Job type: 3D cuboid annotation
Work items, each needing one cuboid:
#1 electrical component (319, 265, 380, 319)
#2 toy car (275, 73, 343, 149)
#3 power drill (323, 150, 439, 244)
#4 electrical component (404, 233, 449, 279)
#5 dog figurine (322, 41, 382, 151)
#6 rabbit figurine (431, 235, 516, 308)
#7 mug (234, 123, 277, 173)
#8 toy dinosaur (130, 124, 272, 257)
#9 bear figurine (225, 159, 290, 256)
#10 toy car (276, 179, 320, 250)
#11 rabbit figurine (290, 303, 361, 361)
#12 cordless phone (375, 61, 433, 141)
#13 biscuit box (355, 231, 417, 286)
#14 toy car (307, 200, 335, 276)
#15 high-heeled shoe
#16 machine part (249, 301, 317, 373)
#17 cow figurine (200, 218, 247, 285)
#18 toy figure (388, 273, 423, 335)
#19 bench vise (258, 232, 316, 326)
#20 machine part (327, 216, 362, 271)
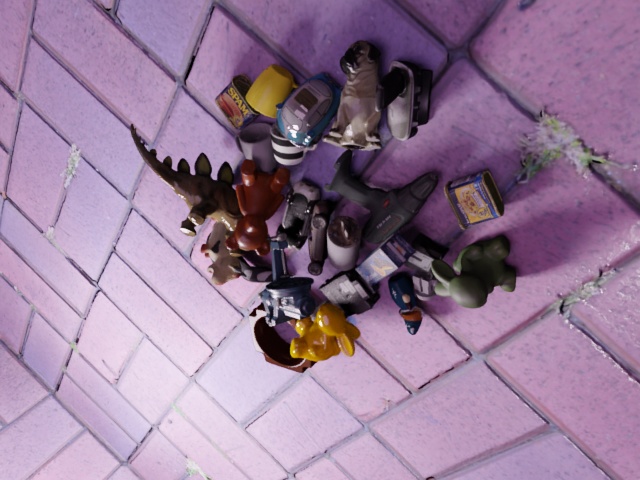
[{"bbox_3d":[0.082,0.128,1.351,0.134,0.058,0.115,-31,100,41],"label":"electrical component"},{"bbox_3d":[-0.022,-0.274,1.118,0.109,0.103,0.161,45,99,5],"label":"toy car"},{"bbox_3d":[0.123,-0.111,1.174,0.207,0.086,0.232,32,133,3],"label":"power drill"},{"bbox_3d":[0.219,0.028,1.208,0.119,0.048,0.074,27,128,18],"label":"electrical component"},{"bbox_3d":[0.080,-0.288,1.096,0.121,0.172,0.190,8,87,-10],"label":"dog figurine"},{"bbox_3d":[0.307,0.072,1.096,0.159,0.170,0.121,2,117,31],"label":"rabbit figurine"},{"bbox_3d":[-0.152,-0.213,1.279,0.110,0.081,0.107,10,138,23],"label":"mug"},{"bbox_3d":[-0.277,-0.103,1.325,0.105,0.198,0.471,-22,136,39],"label":"toy dinosaur"},{"bbox_3d":[-0.150,-0.070,1.256,0.120,0.196,0.132,15,161,-8],"label":"bear figurine"},{"bbox_3d":[-0.054,-0.057,1.329,0.074,0.056,0.201,28,131,11],"label":"toy car"},{"bbox_3d":[0.018,0.230,1.329,0.162,0.122,0.173,25,131,4],"label":"rabbit figurine"},{"bbox_3d":[0.142,-0.247,1.002,0.089,0.184,0.146,13,123,21],"label":"cordless phone"},{"bbox_3d":[0.142,0.047,1.203,0.063,0.059,0.202,46,161,4],"label":"biscuit box"},{"bbox_3d":[-0.003,-0.004,1.301,0.053,0.089,0.201,11,125,5],"label":"toy car"},{"bbox_3d":[-0.202,0.045,1.499,0.249,0.086,0.145,4,86,9],"label":"high-heeled shoe"},{"bbox_3d":[-0.094,0.264,1.528,0.201,0.087,0.201,10,120,28],"label":"machine part"},{"bbox_3d":[-0.248,0.028,1.432,0.127,0.195,0.085,10,161,10],"label":"cow figurine"},{"bbox_3d":[0.209,0.156,1.281,0.058,0.064,0.154,-17,107,25],"label":"toy figure"},{"bbox_3d":[-0.094,0.099,1.358,0.224,0.129,0.240,-169,69,-65],"label":"bench vise"},{"bbox_3d":[0.055,0.010,1.234,0.079,0.079,0.243,32,165,12],"label":"machine part"}]
